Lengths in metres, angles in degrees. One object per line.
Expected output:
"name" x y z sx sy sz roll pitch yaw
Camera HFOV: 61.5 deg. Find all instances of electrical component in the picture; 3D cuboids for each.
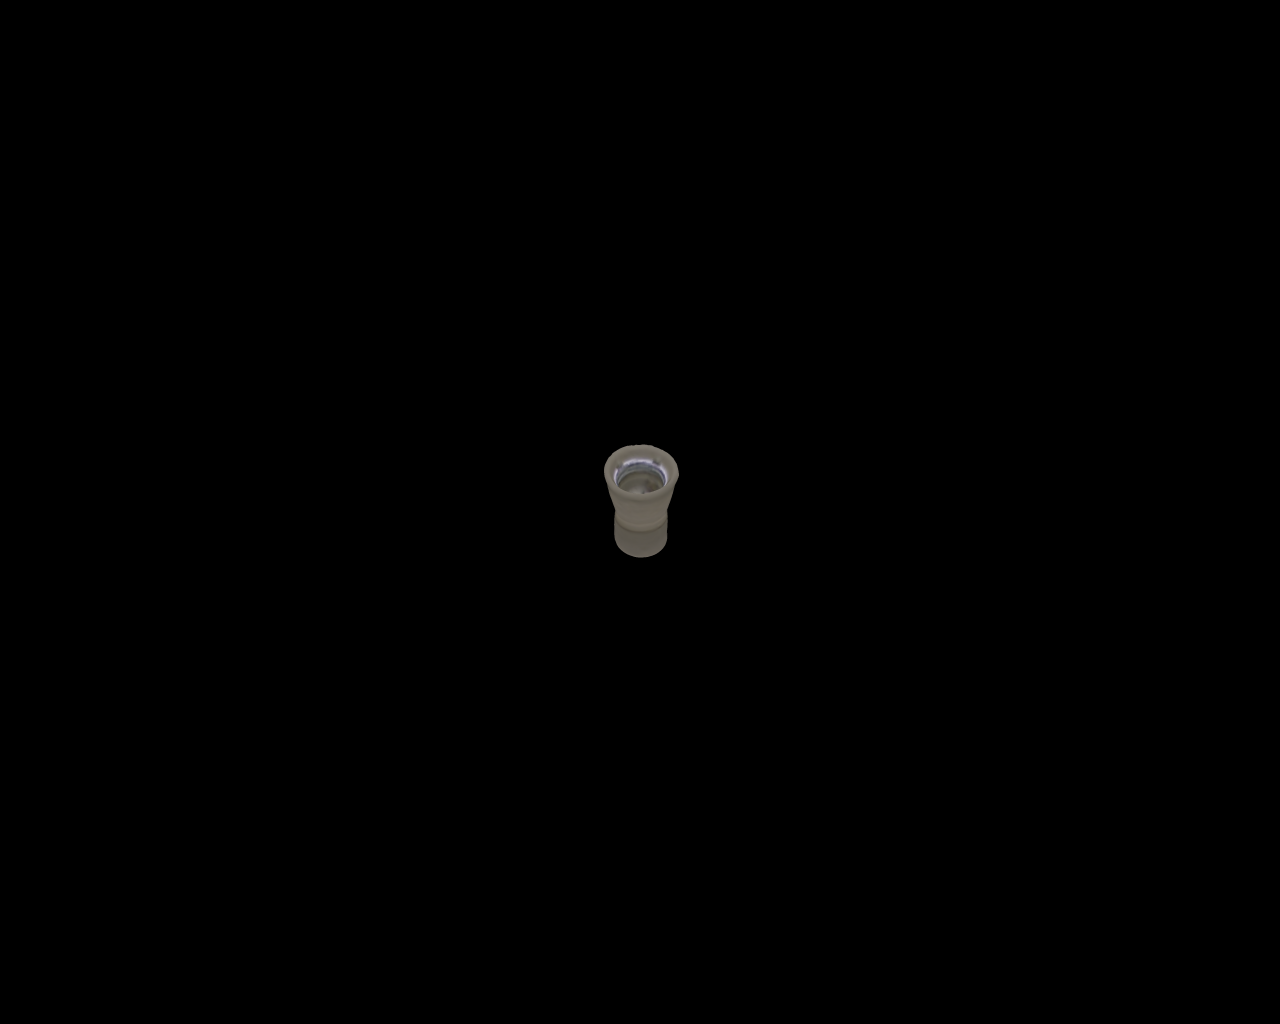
"electrical component" 0.001 -0.003 0.650 0.044 0.065 0.044 0 45 0
